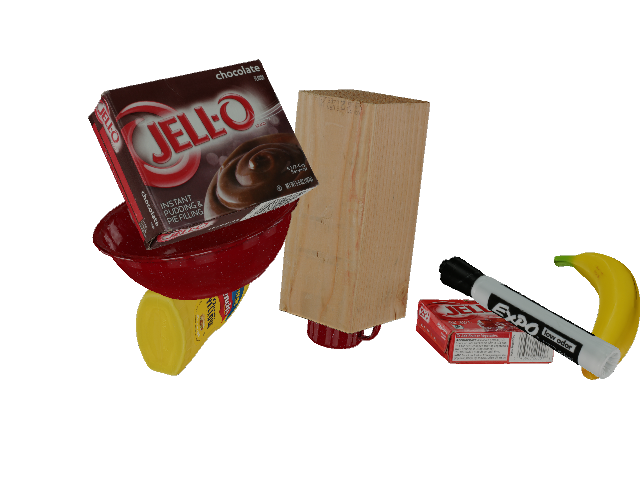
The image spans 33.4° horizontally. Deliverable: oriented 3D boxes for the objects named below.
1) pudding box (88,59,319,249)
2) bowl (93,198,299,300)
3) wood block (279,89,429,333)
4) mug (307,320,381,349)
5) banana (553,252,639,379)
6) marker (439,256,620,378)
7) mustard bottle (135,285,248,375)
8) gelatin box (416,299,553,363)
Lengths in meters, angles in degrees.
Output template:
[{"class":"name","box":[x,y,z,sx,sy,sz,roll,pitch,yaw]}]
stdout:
[{"class":"pudding box","box":[-0.069,-0.053,0.636,0.113,0.090,0.039,-19,-10,-37]},{"class":"bowl","box":[-0.090,0.000,0.825,0.162,0.055,0.162,-10,24,4]},{"class":"wood block","box":[0.030,-0.031,0.986,0.090,0.206,0.090,16,17,36]},{"class":"mug","box":[0.035,0.105,1.512,0.117,0.081,0.093,17,23,28]},{"class":"banana","box":[0.270,0.062,1.013,0.070,0.037,0.197,-28,23,18]},{"class":"marker","box":[0.115,0.041,0.608,0.020,0.020,0.121,0,25,-48]},{"class":"mustard bottle","box":[-0.122,0.055,1.123,0.058,0.096,0.191,10,29,20]},{"class":"gelatin box","box":[0.128,0.069,0.832,0.089,0.030,0.073,2,15,-14]}]
